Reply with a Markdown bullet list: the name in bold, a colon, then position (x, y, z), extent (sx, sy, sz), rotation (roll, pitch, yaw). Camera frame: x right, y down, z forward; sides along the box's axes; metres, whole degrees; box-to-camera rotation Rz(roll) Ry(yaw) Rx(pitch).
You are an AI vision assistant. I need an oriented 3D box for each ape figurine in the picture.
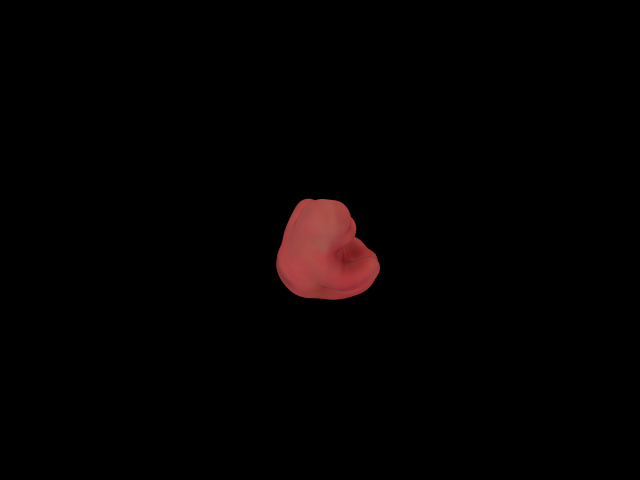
- **ape figurine**: position (0.004, 0.001, 0.400), extent (0.076, 0.092, 0.077), rotation (-21, 72, -7)
